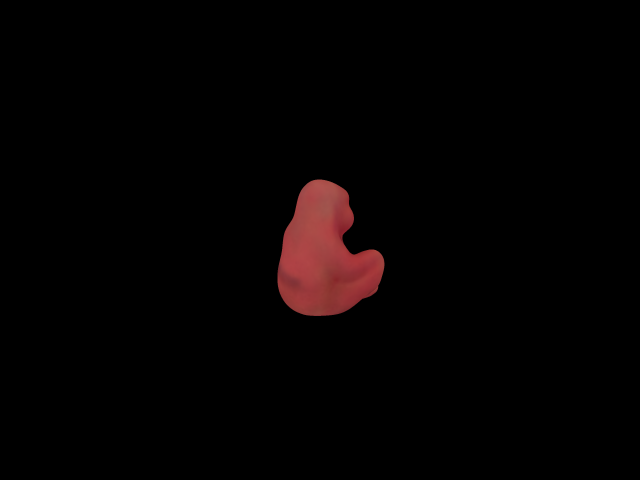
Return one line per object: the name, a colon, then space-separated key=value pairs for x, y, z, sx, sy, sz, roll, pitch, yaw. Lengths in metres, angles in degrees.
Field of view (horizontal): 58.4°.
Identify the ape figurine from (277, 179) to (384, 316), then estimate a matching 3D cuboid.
ape figurine: x=0.004 y=0.001 z=0.400 sx=0.076 sy=0.092 sz=0.077 roll=-19 pitch=36 yaw=-29
